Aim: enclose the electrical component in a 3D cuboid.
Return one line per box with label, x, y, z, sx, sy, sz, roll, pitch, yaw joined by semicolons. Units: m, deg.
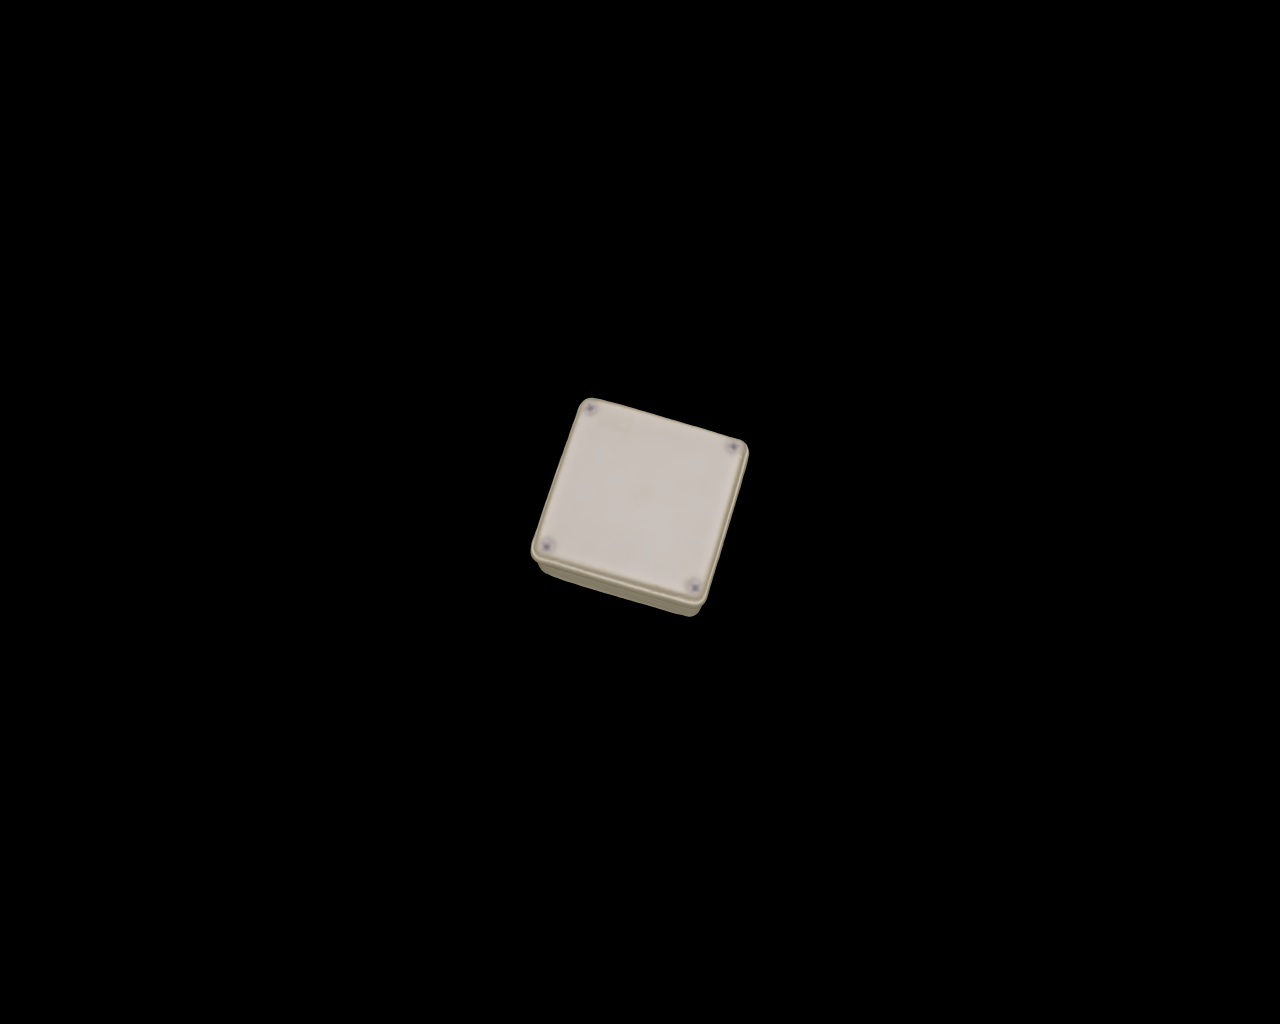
electrical component;0.001;-0.003;0.650;0.109;0.109;0.056;17;-15;5
